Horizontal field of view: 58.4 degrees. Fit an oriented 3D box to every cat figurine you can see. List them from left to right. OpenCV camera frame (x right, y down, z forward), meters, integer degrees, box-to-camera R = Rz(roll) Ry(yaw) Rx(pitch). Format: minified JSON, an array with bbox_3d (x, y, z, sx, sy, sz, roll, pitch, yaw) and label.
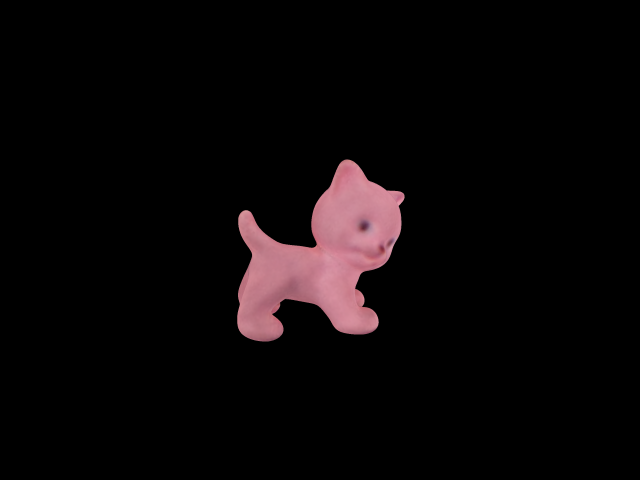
[{"bbox_3d":[0.004,0.001,0.400,0.128,0.118,0.067,-3,16,-11],"label":"cat figurine"}]
